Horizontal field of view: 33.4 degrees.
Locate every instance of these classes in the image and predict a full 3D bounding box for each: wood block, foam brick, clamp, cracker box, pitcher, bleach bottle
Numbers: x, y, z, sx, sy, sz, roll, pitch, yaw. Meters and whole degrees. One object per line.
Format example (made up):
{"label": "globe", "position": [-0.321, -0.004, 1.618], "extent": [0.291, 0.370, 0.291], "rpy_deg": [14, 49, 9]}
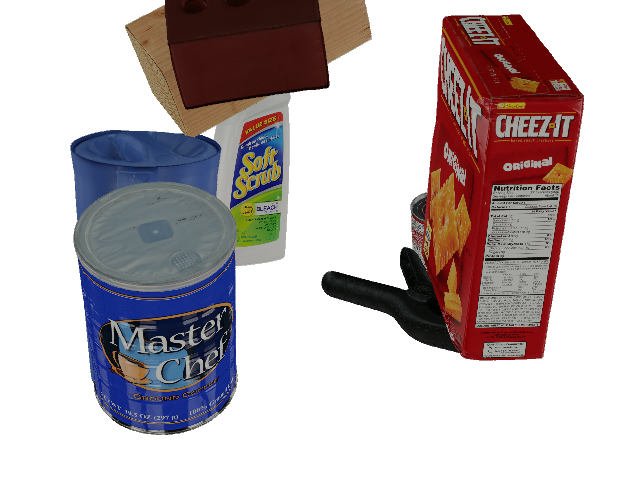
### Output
{"label": "wood block", "position": [-0.065, -0.197, 1.013], "extent": [0.206, 0.090, 0.091], "rpy_deg": [-30, -38, -11]}
{"label": "foam brick", "position": [-0.038, -0.108, 0.546], "extent": [0.078, 0.053, 0.051], "rpy_deg": [-9, -32, 2]}
{"label": "clamp", "position": [0.099, 0.056, 1.032], "extent": [0.172, 0.039, 0.120], "rpy_deg": [29, 42, 32]}
{"label": "cracker box", "position": [0.127, -0.042, 0.804], "extent": [0.072, 0.214, 0.164], "rpy_deg": [-2, 31, -6]}
{"label": "pitcher", "position": [-0.161, 0.026, 0.981], "extent": [0.145, 0.243, 0.148], "rpy_deg": [20, 25, 40]}
{"label": "bleach bottle", "position": [-0.085, -0.099, 1.217], "extent": [0.102, 0.251, 0.068], "rpy_deg": [-7, 21, -25]}

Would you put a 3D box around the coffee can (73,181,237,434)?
{"label": "coffee can", "position": [-0.107, 0.046, 0.718], "extent": [0.103, 0.140, 0.103], "rpy_deg": [2, 40, -2]}

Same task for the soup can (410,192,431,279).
{"label": "soup can", "position": [0.146, -0.001, 1.323], "extent": [0.068, 0.102, 0.068], "rpy_deg": [-3, 36, 2]}
